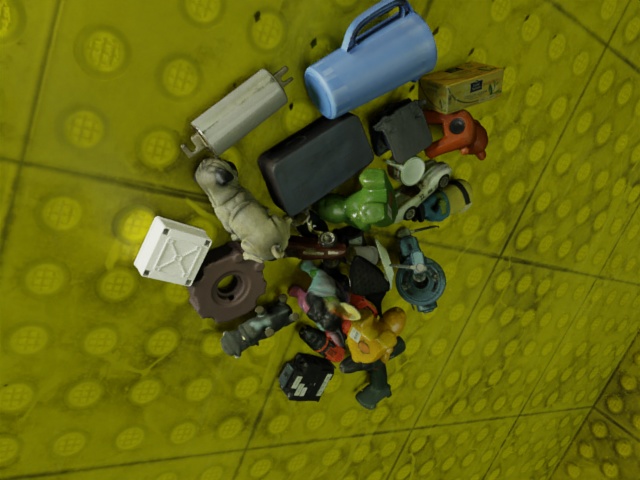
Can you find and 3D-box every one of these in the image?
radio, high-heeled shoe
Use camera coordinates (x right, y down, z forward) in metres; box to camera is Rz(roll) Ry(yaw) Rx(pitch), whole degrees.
[{"bbox_3d":[-0.007,-0.164,1.109,0.229,0.073,0.130,-36,129,-15],"label":"radio"},{"bbox_3d":[0.111,0.077,1.256,0.086,0.145,0.248,-16,135,6],"label":"high-heeled shoe"}]

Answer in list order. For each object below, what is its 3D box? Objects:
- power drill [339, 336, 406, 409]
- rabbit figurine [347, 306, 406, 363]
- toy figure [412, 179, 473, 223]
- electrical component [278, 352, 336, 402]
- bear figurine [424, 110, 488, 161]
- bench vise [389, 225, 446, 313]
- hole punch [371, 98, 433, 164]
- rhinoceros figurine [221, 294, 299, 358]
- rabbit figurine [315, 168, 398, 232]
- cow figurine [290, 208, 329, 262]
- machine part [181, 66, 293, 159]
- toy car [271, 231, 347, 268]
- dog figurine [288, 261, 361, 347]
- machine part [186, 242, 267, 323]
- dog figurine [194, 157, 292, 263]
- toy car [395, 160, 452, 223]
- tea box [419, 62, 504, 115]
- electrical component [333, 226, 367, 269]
[{"bbox_3d":[0.141,0.372,1.510,0.232,0.086,0.207,-24,122,-33],"label":"power drill"},{"bbox_3d":[0.159,0.239,1.356,0.173,0.122,0.162,-33,141,-40],"label":"rabbit figurine"},{"bbox_3d":[0.313,-0.097,1.363,0.180,0.082,0.089,-16,126,-24],"label":"toy figure"},{"bbox_3d":[-0.039,0.356,1.395,0.134,0.058,0.115,20,101,-40],"label":"electrical component"},{"bbox_3d":[0.326,-0.248,1.282,0.196,0.132,0.120,2,80,-67],"label":"bear figurine"},{"bbox_3d":[0.236,0.062,1.298,0.129,0.223,0.240,-5,168,9],"label":"bench vise"},{"bbox_3d":[0.171,-0.243,1.185,0.142,0.092,0.115,-30,116,-14],"label":"hole punch"},{"bbox_3d":[-0.137,0.193,1.211,0.190,0.073,0.112,-28,172,-35],"label":"rhinoceros figurine"},{"bbox_3d":[0.078,-0.080,1.185,0.159,0.170,0.121,22,66,-67],"label":"rabbit figurine"},{"bbox_3d":[-0.001,-0.004,1.188,0.068,0.098,0.167,-49,132,-9],"label":"cow figurine"},{"bbox_3d":[-0.145,-0.229,0.972,0.243,0.079,0.079,-41,131,-9],"label":"machine part"},{"bbox_3d":[-0.044,0.018,1.125,0.089,0.202,0.053,82,20,-50],"label":"toy car"},{"bbox_3d":[0.031,0.148,1.217,0.191,0.219,0.108,21,106,-40],"label":"dog figurine"},{"bbox_3d":[-0.196,0.093,1.136,0.179,0.056,0.179,-16,125,-25],"label":"machine part"},{"bbox_3d":[-0.147,-0.057,1.013,0.121,0.173,0.190,-51,140,-15],"label":"dog figurine"},{"bbox_3d":[0.233,-0.119,1.298,0.202,0.074,0.056,-44,132,-6],"label":"toy car"},{"bbox_3d":[0.318,-0.345,1.213,0.170,0.098,0.068,-24,127,-24],"label":"tea box"},{"bbox_3d":[0.075,0.023,1.288,0.075,0.048,0.119,-23,127,-22],"label":"electrical component"}]
